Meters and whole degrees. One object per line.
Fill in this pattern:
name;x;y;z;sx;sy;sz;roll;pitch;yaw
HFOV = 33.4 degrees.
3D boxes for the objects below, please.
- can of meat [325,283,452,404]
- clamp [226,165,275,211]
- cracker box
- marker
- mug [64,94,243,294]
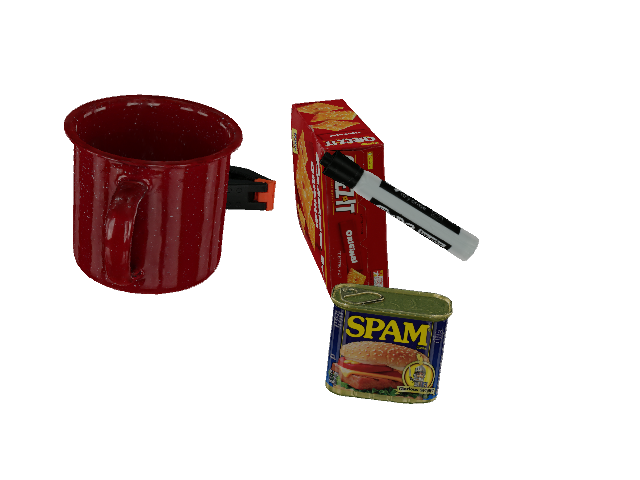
can of meat;0.056;0.088;0.907;0.102;0.084;0.057;7;16;3
clamp;-0.127;-0.054;0.986;0.172;0.039;0.120;12;26;29
cracker box;0.018;-0.052;1.167;0.072;0.164;0.214;-6;21;-7
marker;0.052;-0.025;0.720;0.121;0.020;0.020;32;-5;-8
mug;-0.092;-0.019;0.567;0.093;0.081;0.117;8;28;0
